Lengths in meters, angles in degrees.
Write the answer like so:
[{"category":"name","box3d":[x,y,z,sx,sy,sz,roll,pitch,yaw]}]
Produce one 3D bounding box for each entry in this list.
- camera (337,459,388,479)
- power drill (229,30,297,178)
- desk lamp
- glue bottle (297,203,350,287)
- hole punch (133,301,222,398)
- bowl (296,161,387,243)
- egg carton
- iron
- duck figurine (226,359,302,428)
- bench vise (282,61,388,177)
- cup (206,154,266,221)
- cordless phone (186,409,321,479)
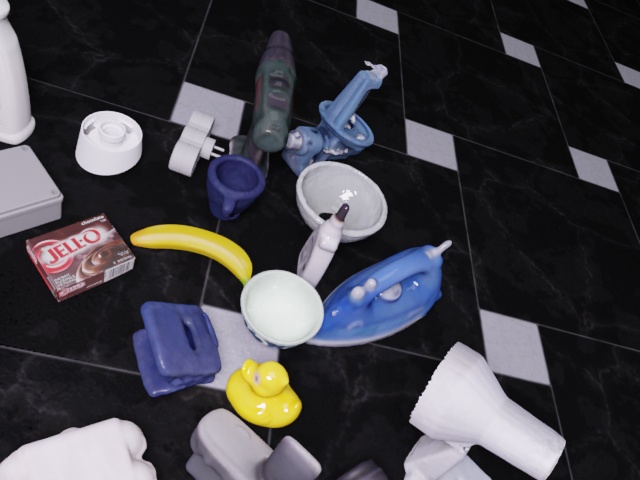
[{"category":"camera","box3d":[0.090,0.333,0.699,0.143,0.100,0.136,-16,62,-35]},{"category":"power drill","box3d":[-0.096,-0.213,0.975,0.076,0.208,0.229,10,50,-18]},{"category":"desk lamp","box3d":[0.193,0.256,0.733,0.203,0.213,0.118,42,48,11]},{"category":"glue bottle","box3d":[0.008,0.003,0.876,0.037,0.173,0.078,16,48,-13]},{"category":"hole punch","box3d":[-0.180,0.131,0.737,0.101,0.091,0.108,-9,58,-31]},{"category":"bowl","box3d":[0.028,-0.054,0.999,0.168,0.074,0.167,13,49,-16]},{"category":"egg carton","box3d":[-0.257,0.256,0.614,0.151,0.069,0.107,-11,59,-32]},{"category":"iron","box3d":[0.097,0.076,0.882,0.259,0.141,0.118,-22,65,-37]},{"category":"duck figurine","box3d":[-0.066,0.193,0.747,0.104,0.086,0.078,32,47,1]},{"category":"bench vise","box3d":[0.037,-0.208,1.028,0.121,0.219,0.208,38,47,7]},{"category":"cup","box3d":[-0.144,-0.065,0.911,0.092,0.095,0.117,17,48,-13]},{"category":"cordless phone","box3d":[-0.069,0.236,0.642,0.147,0.185,0.094,39,47,8]}]
